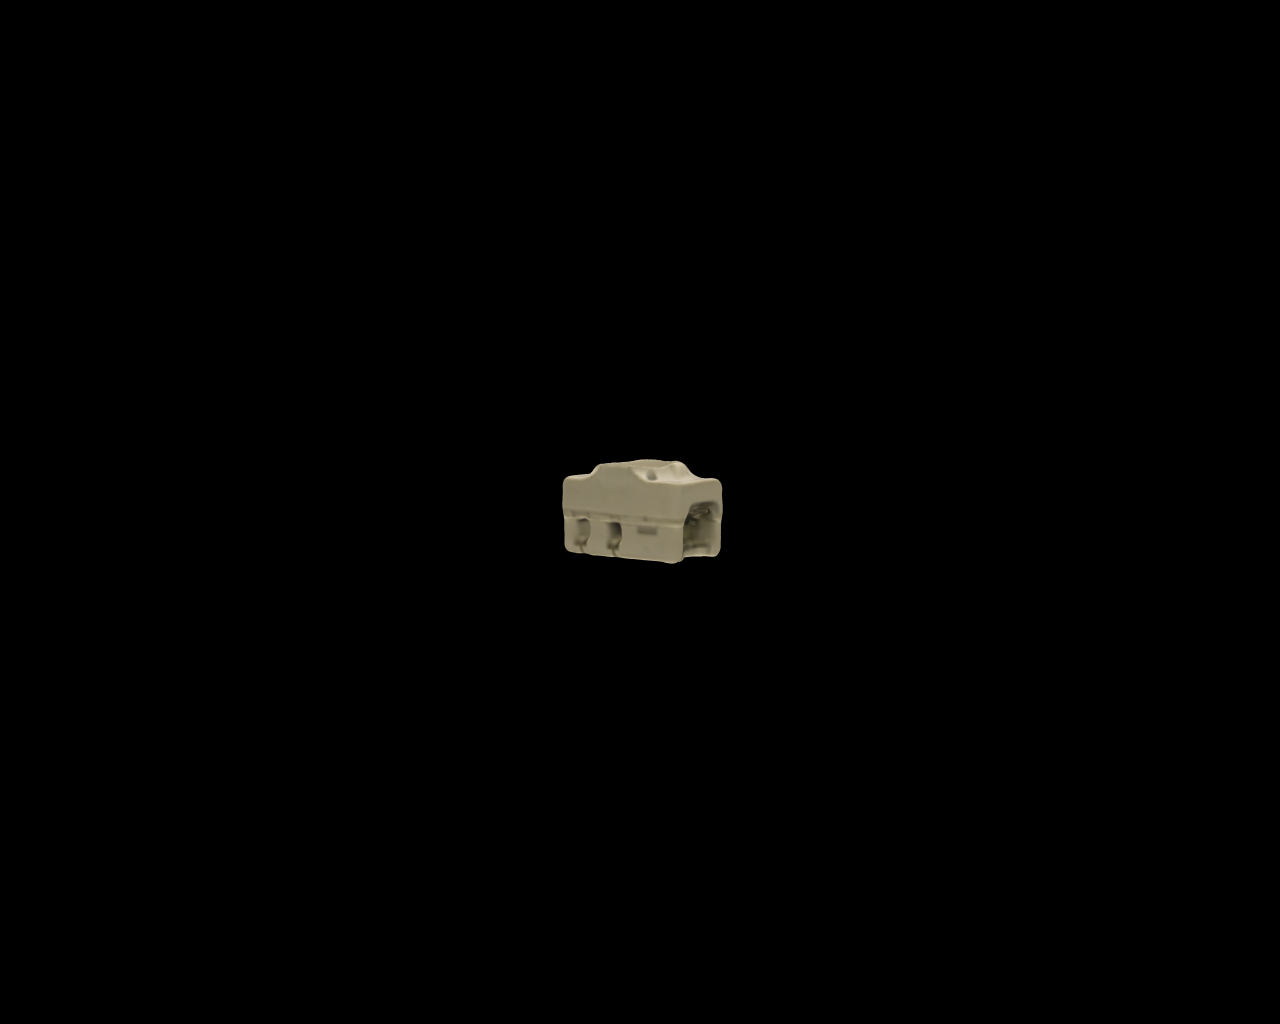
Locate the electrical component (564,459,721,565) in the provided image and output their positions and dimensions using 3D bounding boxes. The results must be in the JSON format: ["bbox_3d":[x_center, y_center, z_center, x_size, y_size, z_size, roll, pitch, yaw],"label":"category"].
[{"bbox_3d":[0.001,-0.003,0.650,0.089,0.055,0.050,5,8,40],"label":"electrical component"}]
